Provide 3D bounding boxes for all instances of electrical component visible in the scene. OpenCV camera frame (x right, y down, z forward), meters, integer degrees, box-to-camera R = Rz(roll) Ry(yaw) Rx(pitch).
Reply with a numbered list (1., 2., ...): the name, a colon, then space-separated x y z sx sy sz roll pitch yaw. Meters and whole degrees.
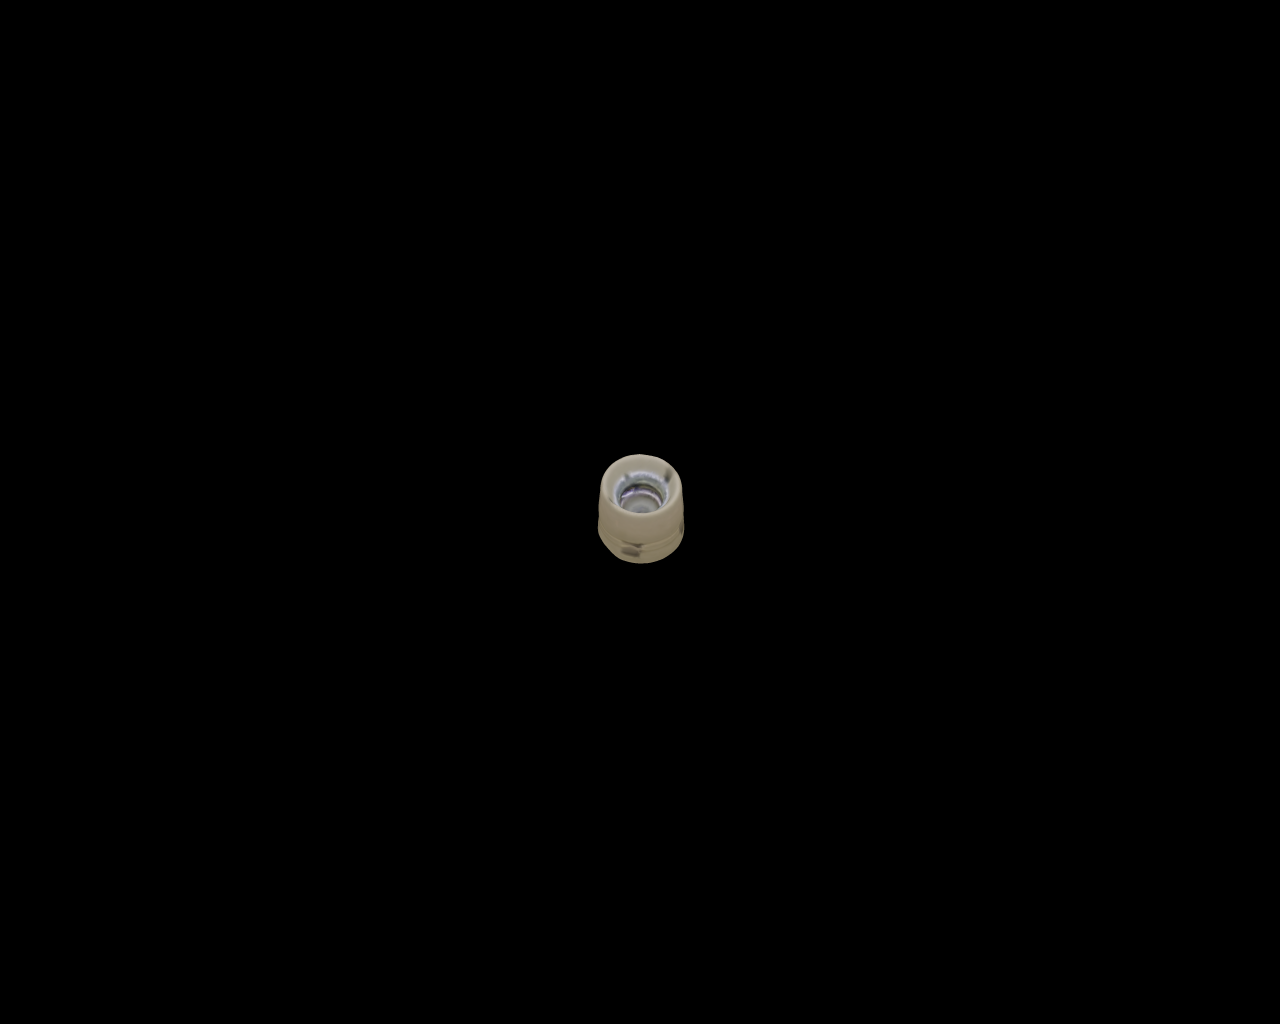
1. electrical component: 0.001 -0.003 0.650 0.055 0.055 0.047 0 -37 0
